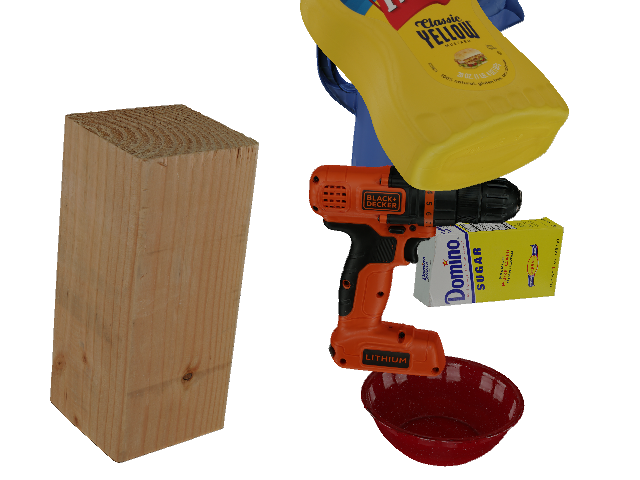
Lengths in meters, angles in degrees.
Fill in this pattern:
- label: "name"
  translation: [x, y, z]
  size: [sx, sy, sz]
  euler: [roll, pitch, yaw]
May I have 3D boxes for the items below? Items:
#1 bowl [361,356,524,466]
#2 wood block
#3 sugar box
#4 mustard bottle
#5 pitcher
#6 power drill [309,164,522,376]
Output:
- label: "bowl"
  translation: [0.120, 0.177, 1.069]
  size: [0.162, 0.055, 0.162]
  euler: [1, 24, 0]
- label: "wood block"
  translation: [-0.111, 0.025, 0.693]
  size: [0.090, 0.206, 0.090]
  euler: [-12, 30, -41]
- label: "sugar box"
  translation: [0.202, 0.026, 1.279]
  size: [0.176, 0.093, 0.048]
  euler: [-5, 20, -23]
- label: "mustard bottle"
  translation: [0.044, -0.117, 0.574]
  size: [0.096, 0.192, 0.058]
  euler: [-17, -29, -26]
- label: "pitcher"
  translation: [0.085, -0.156, 1.048]
  size: [0.144, 0.243, 0.149]
  euler: [-24, 53, -28]
- label: "power drill"
  translation: [0.080, 0.024, 0.949]
  size: [0.184, 0.188, 0.057]
  euler: [5, 17, 9]
